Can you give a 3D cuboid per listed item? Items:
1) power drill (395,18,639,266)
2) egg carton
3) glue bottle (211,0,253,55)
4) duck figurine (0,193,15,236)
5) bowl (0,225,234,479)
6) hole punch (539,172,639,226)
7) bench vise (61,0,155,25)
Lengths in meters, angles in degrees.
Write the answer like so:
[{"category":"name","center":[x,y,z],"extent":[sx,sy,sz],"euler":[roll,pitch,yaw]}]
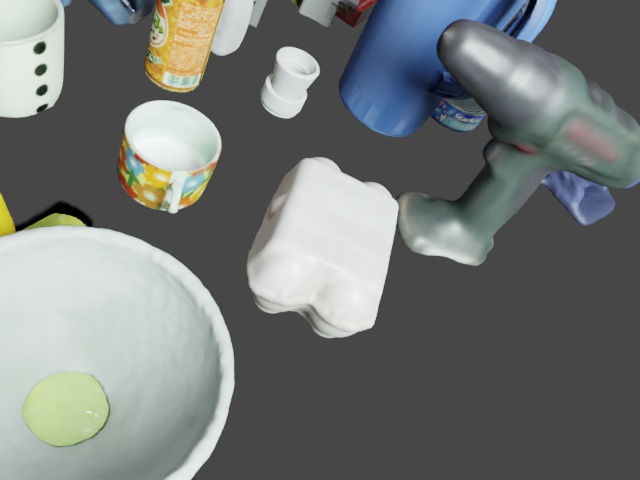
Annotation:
[{"category":"power drill","center":[0.155,-0.069,0.499],"extent":[0.230,0.208,0.075],"euler":[11,51,-21]},{"category":"egg carton","center":[0.004,0.002,0.458],"extent":[0.107,0.069,0.150],"euler":[25,47,-10]},{"category":"glue bottle","center":[-0.089,-0.265,0.542],"extent":[0.078,0.173,0.037],"euler":[39,47,4]},{"category":"duck figurine","center":[-0.235,-0.037,0.345],"extent":[0.104,0.086,0.078],"euler":[36,46,1]},{"category":"bowl","center":[-0.137,0.079,0.317],"extent":[0.168,0.074,0.167],"euler":[15,50,-18]},{"category":"hole punch","center":[0.331,-0.086,0.690],"extent":[0.109,0.091,0.101],"euler":[-23,69,-39]},{"category":"bench vise","center":[-0.203,-0.284,0.462],"extent":[0.121,0.219,0.208],"euler":[37,47,2]}]
